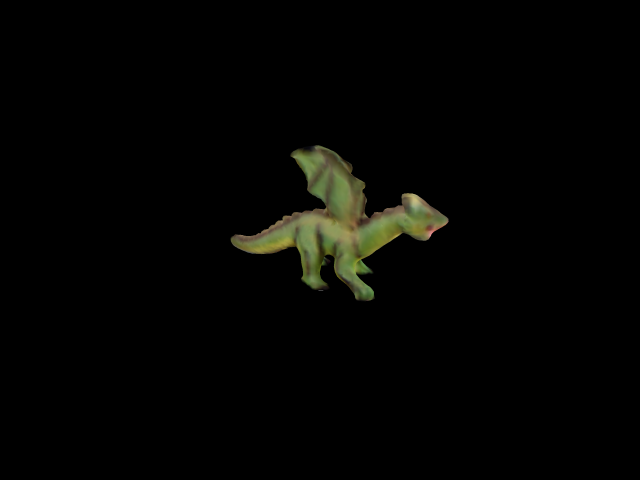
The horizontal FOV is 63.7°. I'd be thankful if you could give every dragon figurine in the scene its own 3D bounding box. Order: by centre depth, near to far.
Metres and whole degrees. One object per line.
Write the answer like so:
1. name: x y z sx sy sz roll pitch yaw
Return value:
1. dragon figurine: 0.003 -0.043 0.850 0.411 0.238 0.124 13 29 25
